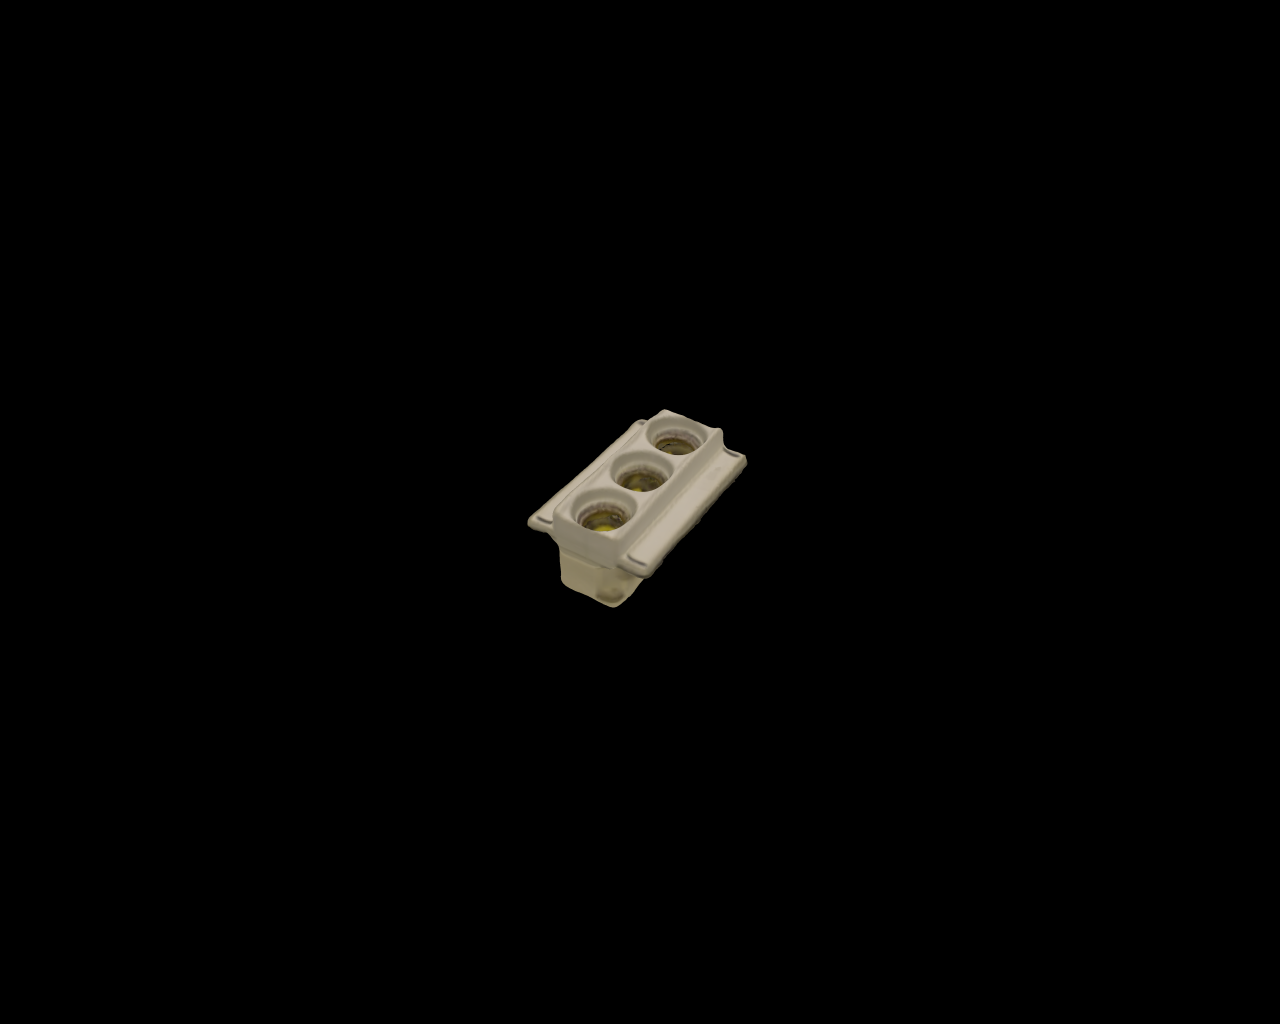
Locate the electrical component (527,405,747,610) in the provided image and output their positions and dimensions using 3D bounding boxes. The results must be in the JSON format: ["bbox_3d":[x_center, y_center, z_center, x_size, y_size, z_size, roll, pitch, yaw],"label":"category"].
[{"bbox_3d":[0.001,-0.003,0.650,0.079,0.063,0.121,22,45,23],"label":"electrical component"}]
